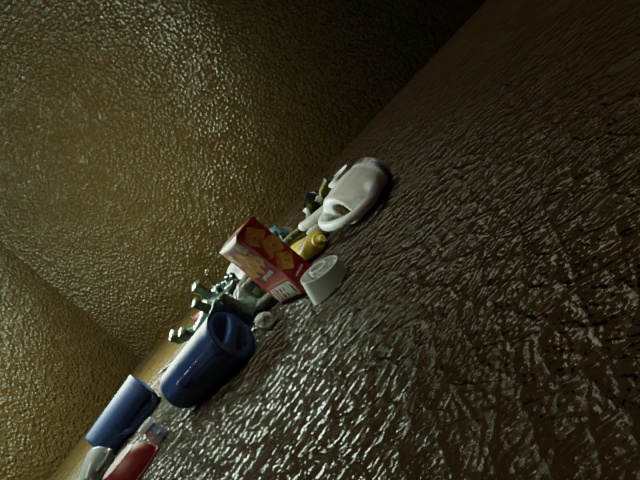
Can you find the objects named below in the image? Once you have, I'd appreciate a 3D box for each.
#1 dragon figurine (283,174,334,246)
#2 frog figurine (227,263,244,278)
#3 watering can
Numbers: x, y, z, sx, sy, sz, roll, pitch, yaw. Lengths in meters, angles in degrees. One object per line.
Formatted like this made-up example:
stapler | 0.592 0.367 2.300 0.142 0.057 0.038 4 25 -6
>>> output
dragon figurine | 0.005 -0.087 1.723 0.410 0.123 0.242 -45 -9 2
frog figurine | -0.302 0.147 2.017 0.161 0.122 0.136 -132 52 -73
watering can | 0.065 -0.109 1.364 0.227 0.103 0.346 -50 18 -20
